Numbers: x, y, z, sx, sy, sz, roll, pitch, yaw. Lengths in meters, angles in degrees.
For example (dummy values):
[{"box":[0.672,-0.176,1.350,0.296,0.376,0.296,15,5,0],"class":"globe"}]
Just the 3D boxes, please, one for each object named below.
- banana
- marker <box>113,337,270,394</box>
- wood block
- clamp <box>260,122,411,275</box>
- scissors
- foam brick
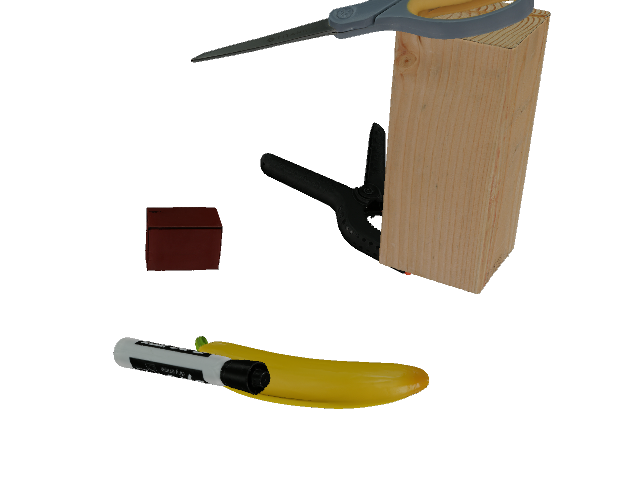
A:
[{"box":[-0.016,0.103,0.837,0.198,0.037,0.069,9,28,13],"class":"banana"},{"box":[-0.077,0.074,0.630,0.121,0.020,0.020,5,3,40],"class":"marker"},{"box":[0.109,-0.075,0.832,0.091,0.206,0.090,18,35,23],"class":"wood block"},{"box":[0.038,-0.044,1.185,0.164,0.210,0.036,-13,-36,-22],"class":"clamp"},{"box":[0.027,-0.143,0.638,0.202,0.096,0.016,-1,-45,20],"class":"scissors"},{"box":[-0.146,-0.002,1.133,0.078,0.051,0.053,0,25,-11],"class":"foam brick"}]
